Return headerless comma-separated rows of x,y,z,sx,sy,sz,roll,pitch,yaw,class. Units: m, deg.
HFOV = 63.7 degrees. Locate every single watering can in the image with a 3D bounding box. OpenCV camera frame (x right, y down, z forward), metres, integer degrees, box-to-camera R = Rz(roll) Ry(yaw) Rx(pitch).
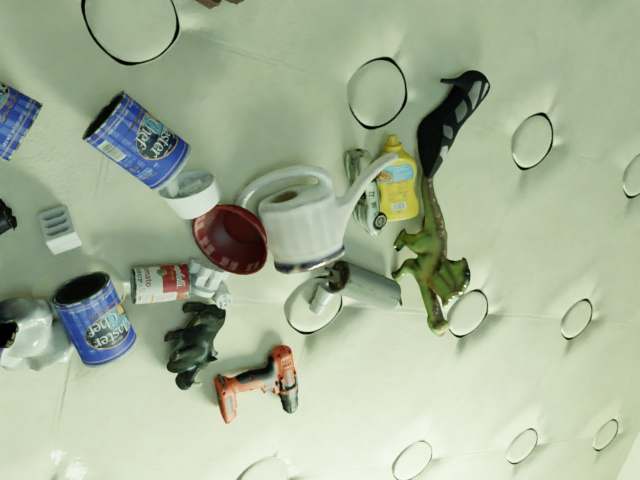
0.003,-0.053,1.044,0.348,0.106,0.220,-13,116,-2,watering can

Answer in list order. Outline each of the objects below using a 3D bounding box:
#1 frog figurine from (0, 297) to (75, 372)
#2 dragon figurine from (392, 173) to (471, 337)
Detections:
-0.507,0.166,0.903,0.159,0.123,0.137,14,97,-68,frog figurine
0.273,0.034,1.165,0.122,0.246,0.403,-6,115,-20,dragon figurine
